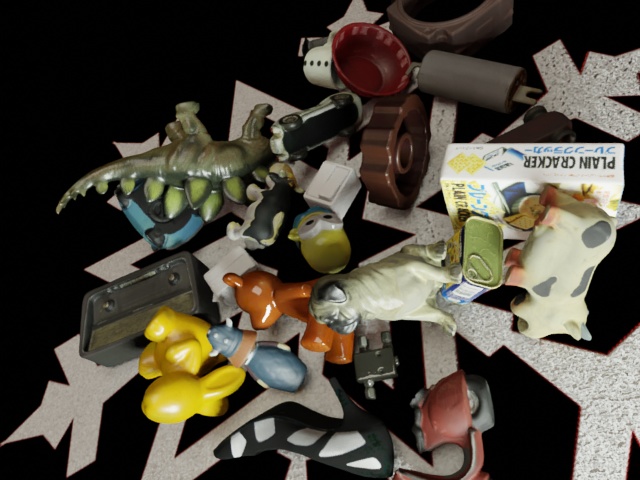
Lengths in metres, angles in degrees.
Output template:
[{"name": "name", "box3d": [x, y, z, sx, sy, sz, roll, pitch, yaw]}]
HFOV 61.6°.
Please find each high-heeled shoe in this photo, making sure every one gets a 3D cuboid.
[{"name": "high-heeled shoe", "box3d": [-0.023, 0.287, 0.724, 0.249, 0.086, 0.145, -34, 76, 19]}]

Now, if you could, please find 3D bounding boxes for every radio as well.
[{"name": "radio", "box3d": [-0.293, 0.117, 0.918, 0.230, 0.073, 0.131, -21, 56, 9]}]

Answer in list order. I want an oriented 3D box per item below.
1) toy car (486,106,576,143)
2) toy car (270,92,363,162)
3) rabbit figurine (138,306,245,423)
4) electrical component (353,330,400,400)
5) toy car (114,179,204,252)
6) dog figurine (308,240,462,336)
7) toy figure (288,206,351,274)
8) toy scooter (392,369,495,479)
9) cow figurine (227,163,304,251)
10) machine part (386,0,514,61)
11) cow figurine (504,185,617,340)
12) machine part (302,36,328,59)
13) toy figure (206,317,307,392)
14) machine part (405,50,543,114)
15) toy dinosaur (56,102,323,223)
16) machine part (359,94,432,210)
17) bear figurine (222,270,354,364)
[{"name": "toy car", "box3d": [0.297, -0.141, 0.842, 0.202, 0.053, 0.089, -28, 50, 0]}, {"name": "toy car", "box3d": [-0.005, -0.202, 0.953, 0.202, 0.073, 0.056, -30, 38, -26]}, {"name": "rabbit figurine", "box3d": [-0.201, 0.204, 0.789, 0.121, 0.162, 0.173, -59, 12, 21]}, {"name": "electrical component", "box3d": [0.082, 0.177, 0.763, 0.063, 0.021, 0.094, -14, 57, 14]}, {"name": "toy car", "box3d": [-0.301, -0.042, 0.990, 0.162, 0.103, 0.109, 41, 58, 2]}, {"name": "dog figurine", "box3d": [0.077, 0.059, 0.735, 0.191, 0.172, 0.121, 1, 95, -4]}, {"name": "toy figure", "box3d": [0.002, -0.004, 0.827, 0.082, 0.089, 0.180, -40, 11, -3]}, {"name": "toy scooter", "box3d": [0.150, 0.255, 0.661, 0.135, 0.075, 0.184, -11, 62, 20]}, {"name": "cow figurine", "box3d": [-0.078, -0.063, 0.892, 0.098, 0.068, 0.167, -2, 56, 52]}, {"name": "machine part", "box3d": [0.245, -0.440, 1.019, 0.201, 0.087, 0.202, -37, 53, -1]}, {"name": "cow figurine", "box3d": [0.300, 0.043, 0.669, 0.127, 0.194, 0.085, 21, 33, 10]}, {"name": "machine part", "box3d": [0.027, -0.394, 1.110, 0.139, 0.039, 0.084, 5, 69, 23]}, {"name": "toy figure", "box3d": [-0.094, 0.167, 0.777, 0.154, 0.058, 0.064, 30, 53, -7]}, {"name": "machine part", "box3d": [0.258, -0.273, 0.921, 0.244, 0.079, 0.079, 26, 73, 33]}, {"name": "toy dinosaur", "box3d": [-0.216, -0.137, 0.950, 0.471, 0.105, 0.198, -9, 74, -13]}, {"name": "machine part", "box3d": [0.120, -0.138, 0.845, 0.056, 0.179, 0.179, 12, 67, 30]}, {"name": "bear figurine", "box3d": [-0.051, 0.107, 0.801, 0.196, 0.120, 0.132, -3, 64, 23]}]
